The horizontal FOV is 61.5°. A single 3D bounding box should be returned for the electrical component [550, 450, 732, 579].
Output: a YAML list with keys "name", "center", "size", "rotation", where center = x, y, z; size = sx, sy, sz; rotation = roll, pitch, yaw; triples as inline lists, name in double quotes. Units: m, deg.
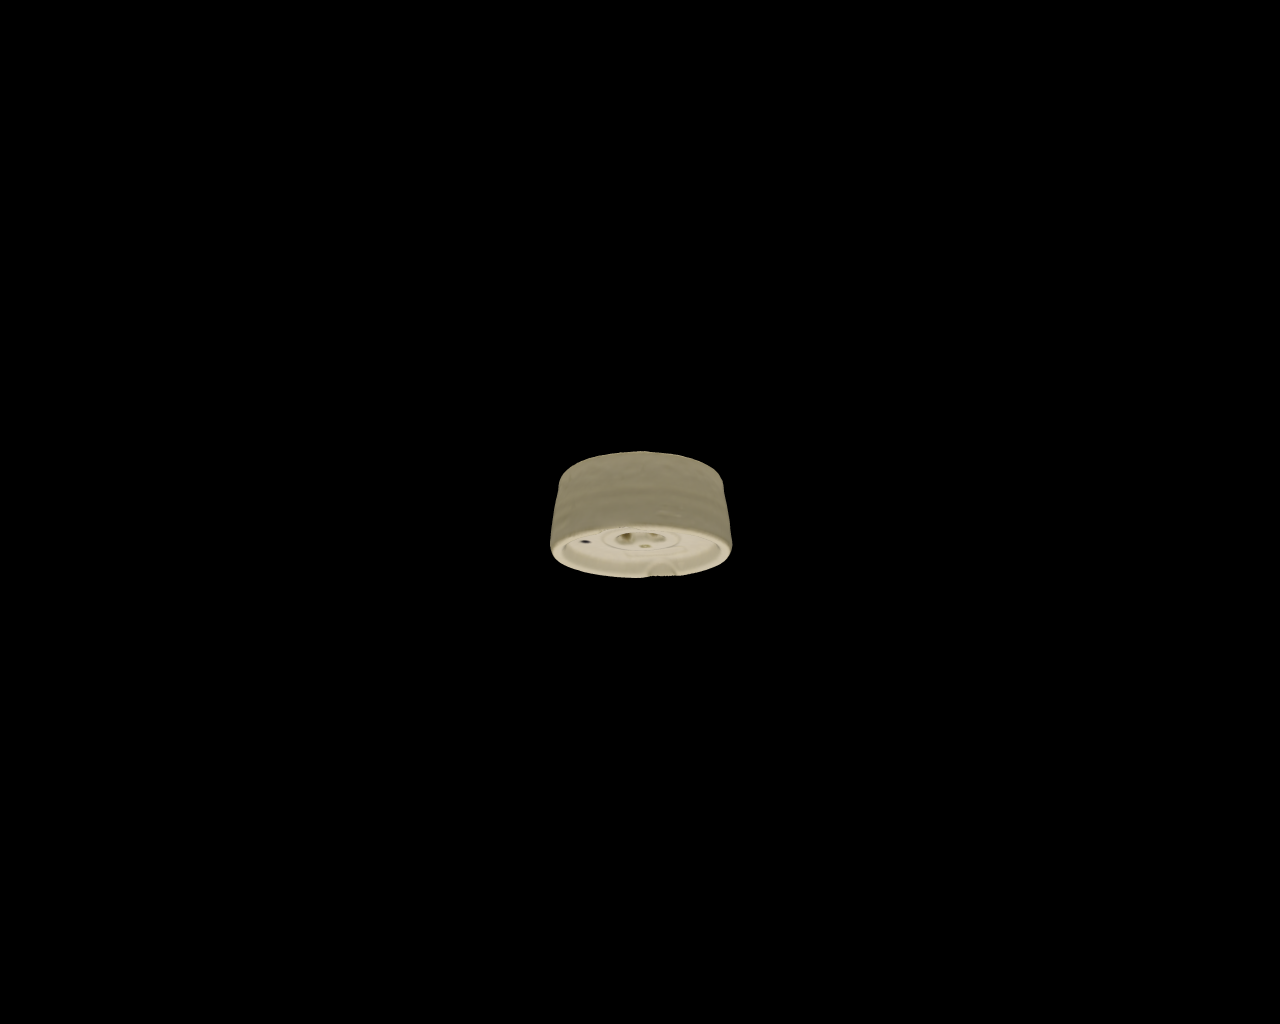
- name: "electrical component"
  center: [0.001, -0.003, 0.650]
  size: [0.108, 0.060, 0.108]
  rotation: [0, -19, 0]
